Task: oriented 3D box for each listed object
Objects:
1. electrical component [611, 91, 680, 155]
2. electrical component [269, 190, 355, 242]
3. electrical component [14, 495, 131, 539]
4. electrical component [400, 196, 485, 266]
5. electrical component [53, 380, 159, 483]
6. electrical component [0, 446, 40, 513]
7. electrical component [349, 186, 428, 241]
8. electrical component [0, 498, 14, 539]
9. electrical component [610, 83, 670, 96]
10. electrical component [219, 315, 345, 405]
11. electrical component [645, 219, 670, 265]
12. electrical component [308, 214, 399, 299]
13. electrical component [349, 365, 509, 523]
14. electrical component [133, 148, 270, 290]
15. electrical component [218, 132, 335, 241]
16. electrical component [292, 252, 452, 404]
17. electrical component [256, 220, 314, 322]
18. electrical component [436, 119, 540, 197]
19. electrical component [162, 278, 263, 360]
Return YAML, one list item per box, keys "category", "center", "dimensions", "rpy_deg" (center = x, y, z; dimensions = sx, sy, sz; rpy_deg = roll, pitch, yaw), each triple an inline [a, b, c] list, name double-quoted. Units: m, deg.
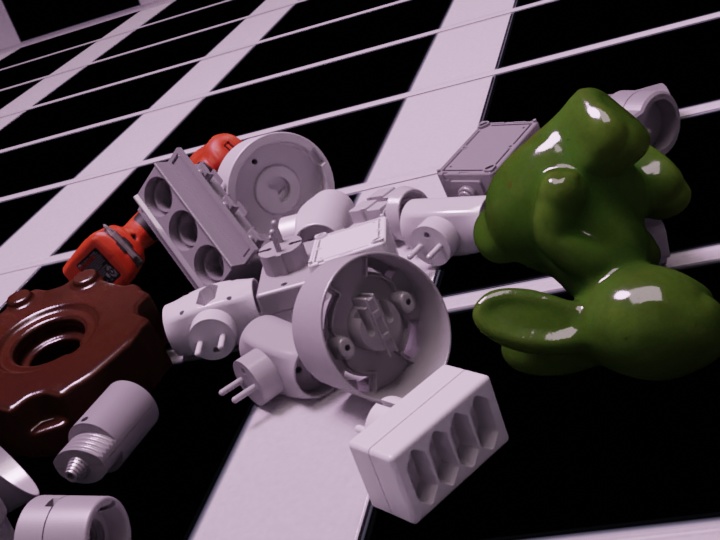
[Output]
- category: "electrical component"
  center: [0.178, -0.096, 0.838]
  dimensions: [0.138, 0.052, 0.074]
  rpy_deg: [-34, 27, -28]
- category: "electrical component"
  center: [-0.048, -0.034, 0.970]
  dimensions: [0.079, 0.044, 0.077]
  rpy_deg: [-13, 24, 15]
- category: "electrical component"
  center: [-0.169, 0.160, 0.637]
  dimensions: [0.047, 0.055, 0.055]
  rpy_deg: [-7, 26, 19]
- category: "electrical component"
  center: [0.067, -0.029, 0.873]
  dimensions: [0.077, 0.043, 0.079]
  rpy_deg: [0, 31, 38]
- category: "electrical component"
  center: [-0.179, 0.118, 0.749]
  dimensions: [0.043, 0.043, 0.081]
  rpy_deg: [-7, 27, 27]
- category: "electrical component"
  center: [-0.273, 0.132, 0.732]
  dimensions: [0.064, 0.099, 0.099]
  rpy_deg: [-35, 27, -18]
- category: "electrical component"
  center: [0.030, -0.048, 0.942]
  dimensions: [0.055, 0.048, 0.066]
  rpy_deg: [-4, 27, 49]
- category: "electrical component"
  center: [-0.237, 0.170, 0.679]
  dimensions: [0.040, 0.046, 0.040]
  rpy_deg: [-17, 24, 8]
- category: "electrical component"
  center: [0.253, -0.146, 0.985]
  dimensions: [0.065, 0.044, 0.044]
  rpy_deg: [-16, 23, -3]
- category: "electrical component"
  center: [-0.063, 0.070, 0.761]
  dimensions: [0.079, 0.043, 0.077]
  rpy_deg: [-32, 27, -26]
- category: "electrical component"
  center: [0.181, -0.028, 0.763]
  dimensions: [0.057, 0.058, 0.078]
  rpy_deg: [-14, 24, 7]
- category: "electrical component"
  center: [0.000, 0.000, 0.849]
  dimensions: [0.062, 0.061, 0.096]
  rpy_deg: [-17, 16, 7]
- category: "electrical component"
  center: [0.028, 0.095, 0.629]
  dimensions: [0.083, 0.047, 0.076]
  rpy_deg: [-35, 28, -31]
- category: "electrical component"
  center: [-0.135, -0.038, 0.948]
  dimensions: [0.063, 0.121, 0.078]
  rpy_deg: [-13, -32, -52]
- category: "electrical component"
  center: [-0.085, -0.077, 1.024]
  dimensions: [0.108, 0.108, 0.060]
  rpy_deg: [-29, 19, -20]
- category: "electrical component"
  center: [0.007, 0.037, 0.716]
  dimensions: [0.099, 0.099, 0.064]
  rpy_deg: [-35, 22, -31]
- category: "electrical component"
  center: [-0.059, -0.003, 0.873]
  dimensions: [0.047, 0.075, 0.083]
  rpy_deg: [-15, 24, 7]
- category: "electrical component"
  center: [0.116, -0.079, 0.928]
  dimensions: [0.062, 0.061, 0.096]
  rpy_deg: [5, 41, 43]
- category: "electrical component"
  center: [-0.116, 0.046, 0.855]
  dimensions: [0.077, 0.043, 0.079]
  rpy_deg: [-17, 24, 7]
